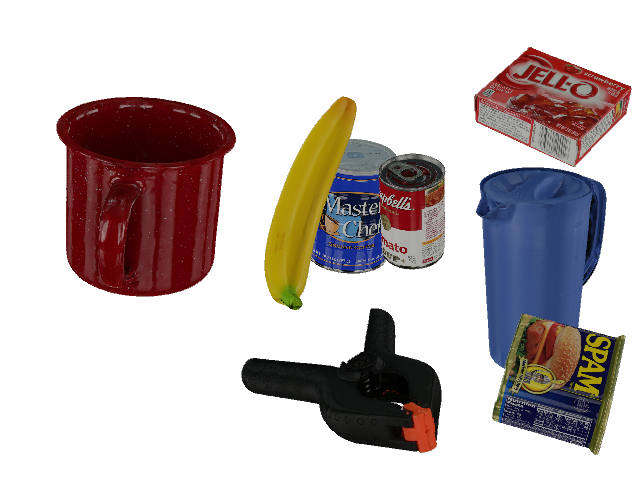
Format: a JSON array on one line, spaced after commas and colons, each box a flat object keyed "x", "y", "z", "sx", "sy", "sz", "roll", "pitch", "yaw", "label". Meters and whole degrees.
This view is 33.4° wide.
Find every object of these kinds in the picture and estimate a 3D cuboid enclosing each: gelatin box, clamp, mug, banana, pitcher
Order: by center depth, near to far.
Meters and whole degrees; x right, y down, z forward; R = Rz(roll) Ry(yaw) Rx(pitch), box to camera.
[{"x": -0.096, "y": -0.017, "z": 0.566, "sx": 0.093, "sy": 0.081, "sz": 0.117, "roll": 7, "pitch": 28, "yaw": -1, "label": "mug"}, {"x": 0.018, "y": 0.097, "z": 0.712, "sx": 0.120, "sy": 0.039, "sz": 0.172, "roll": -23, "pitch": 20, "yaw": -9, "label": "clamp"}, {"x": 0.169, "y": -0.100, "z": 0.783, "sx": 0.089, "sy": 0.030, "sz": 0.073, "roll": 30, "pitch": 56, "yaw": 30, "label": "gelatin box"}, {"x": -0.010, "y": -0.024, "z": 0.871, "sx": 0.037, "sy": 0.197, "sz": 0.070, "roll": 29, "pitch": -29, "yaw": -31, "label": "banana"}, {"x": 0.273, "y": 0.036, "z": 1.322, "sx": 0.149, "sy": 0.243, "sz": 0.145, "roll": 3, "pitch": 23, "yaw": 15, "label": "pitcher"}]

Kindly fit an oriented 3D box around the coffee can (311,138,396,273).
[{"x": 0.038, "y": -0.044, "z": 1.338, "sx": 0.103, "sy": 0.140, "sz": 0.103, "roll": 3, "pitch": 27, "yaw": -2, "label": "coffee can"}]

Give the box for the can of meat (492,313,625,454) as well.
[{"x": 0.188, "y": 0.110, "z": 0.843, "sx": 0.084, "sy": 0.057, "sz": 0.102, "roll": 14, "pitch": 40, "yaw": 15, "label": "can of meat"}]

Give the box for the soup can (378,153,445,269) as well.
[{"x": 0.095, "y": -0.030, "z": 1.109, "sx": 0.068, "sy": 0.102, "sz": 0.068, "roll": -3, "pitch": 35, "yaw": 2, "label": "soup can"}]
